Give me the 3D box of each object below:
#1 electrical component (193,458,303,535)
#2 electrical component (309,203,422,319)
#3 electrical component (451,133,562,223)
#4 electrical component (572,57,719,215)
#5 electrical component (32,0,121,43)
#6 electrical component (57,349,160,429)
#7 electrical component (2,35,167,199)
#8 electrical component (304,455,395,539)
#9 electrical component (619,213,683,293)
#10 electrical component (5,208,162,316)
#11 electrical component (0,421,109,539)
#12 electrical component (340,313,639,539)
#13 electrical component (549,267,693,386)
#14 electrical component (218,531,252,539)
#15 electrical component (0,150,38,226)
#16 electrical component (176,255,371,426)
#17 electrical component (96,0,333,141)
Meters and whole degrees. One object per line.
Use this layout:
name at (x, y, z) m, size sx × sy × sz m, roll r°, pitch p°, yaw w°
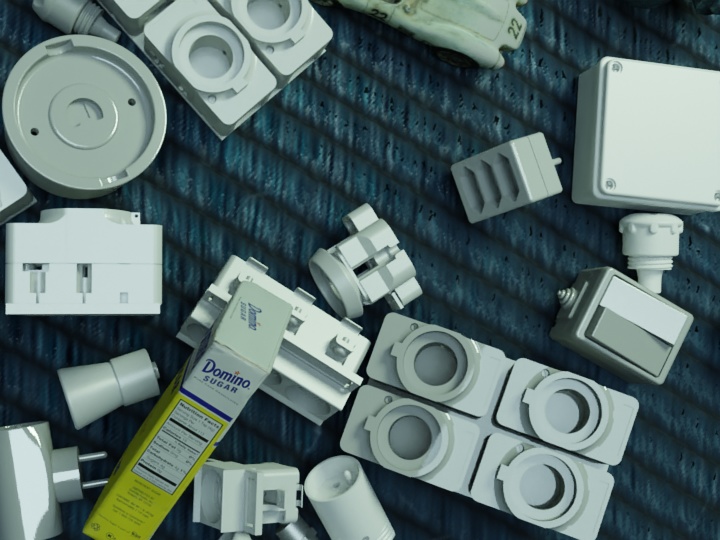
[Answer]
electrical component at (-0.078, 0.157, 0.754) m, size 0.064 × 0.081 × 0.042 m, roll 5°, pitch 86°, yaw -34°
electrical component at (0.000, 0.000, 0.785) m, size 0.057 × 0.058 × 0.078 m, roll -32°, pitch 93°, yaw -14°
electrical component at (0.122, -0.073, 0.814) m, size 0.077 × 0.066 × 0.047 m, roll -20°, pitch 91°, yaw -41°
electrical component at (0.226, -0.102, 0.836) m, size 0.109 × 0.056 × 0.108 m, roll 5°, pitch 86°, yaw -11°
electrical component at (-0.200, -0.182, 0.766) m, size 0.061 × 0.035 × 0.035 m, roll 32°, pitch 81°, yaw -11°
electrical component at (-0.174, 0.080, 0.753) m, size 0.065 × 0.044 × 0.044 m, roll -18°, pitch 90°, yaw -17°
electrical component at (-0.194, -0.101, 0.745) m, size 0.108 × 0.060 × 0.108 m, roll 4°, pitch 78°, yaw -22°
electrical component at (-0.005, 0.177, 0.774) m, size 0.043 × 0.043 × 0.081 m, roll -31°, pitch 121°, yaw -12°
electrical component at (0.226, -0.013, 0.838) m, size 0.048 × 0.048 × 0.062 m, roll 0°, pitch 94°, yaw -11°
electrical component at (-0.176, -0.002, 0.701) m, size 0.089 × 0.150 × 0.061 m, roll 0°, pitch 87°, yaw -11°
electrical component at (-0.213, 0.142, 0.739) m, size 0.079 × 0.043 × 0.077 m, roll -8°, pitch 88°, yaw -12°
electrical component at (0.091, 0.111, 0.768) m, size 0.186 × 0.060 × 0.105 m, roll 19°, pitch 83°, yaw 7°
electrical component at (0.195, 0.040, 0.819) m, size 0.096 × 0.061 × 0.061 m, roll 29°, pitch 81°, yaw -8°
electrical component at (-0.082, 0.211, 0.765) m, size 0.046 × 0.040 × 0.040 m, roll 38°, pitch 80°, yaw -12°
electrical component at (-0.329, -0.040, 0.718) m, size 0.186 × 0.060 × 0.105 m, roll -36°, pitch 94°, yaw -11°
electrical component at (-0.059, 0.048, 0.765) m, size 0.121 × 0.079 × 0.063 m, roll 33°, pitch 59°, yaw -8°
electrical component at (-0.120, -0.201, 0.770) m, size 0.105 × 0.060 × 0.186 m, roll -43°, pitch 95°, yaw -11°
